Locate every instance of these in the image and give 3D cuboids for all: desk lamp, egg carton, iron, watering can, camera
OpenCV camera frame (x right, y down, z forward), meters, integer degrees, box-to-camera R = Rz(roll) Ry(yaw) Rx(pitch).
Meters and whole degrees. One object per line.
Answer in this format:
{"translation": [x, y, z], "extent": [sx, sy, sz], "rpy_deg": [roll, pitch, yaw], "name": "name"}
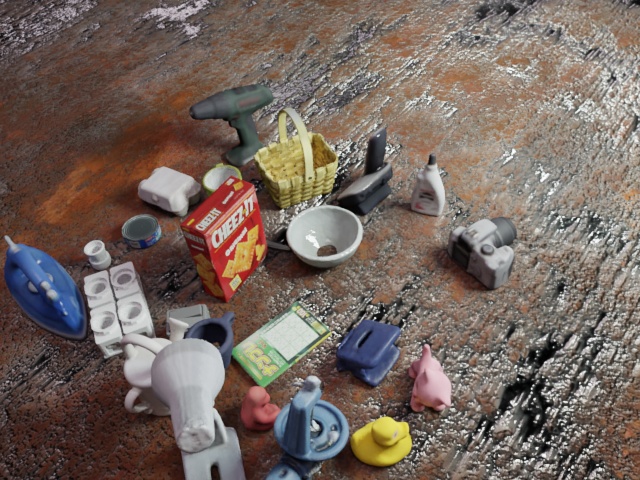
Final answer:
{"translation": [-0.194, 0.295, 0.931], "extent": [0.118, 0.214, 0.203], "rpy_deg": [-16, 48, -9], "name": "desk lamp"}
{"translation": [-0.374, -0.121, 1.423], "extent": [0.150, 0.069, 0.107], "rpy_deg": [20, 53, 22], "name": "egg carton"}
{"translation": [-0.577, 0.095, 1.195], "extent": [0.257, 0.142, 0.119], "rpy_deg": [35, 59, 31], "name": "iron"}
{"translation": [-0.293, 0.219, 1.022], "extent": [0.101, 0.194, 0.173], "rpy_deg": [-2, 48, 3], "name": "watering can"}
{"translation": [0.366, 0.007, 1.222], "extent": [0.137, 0.101, 0.142], "rpy_deg": [-30, 52, -20], "name": "camera"}

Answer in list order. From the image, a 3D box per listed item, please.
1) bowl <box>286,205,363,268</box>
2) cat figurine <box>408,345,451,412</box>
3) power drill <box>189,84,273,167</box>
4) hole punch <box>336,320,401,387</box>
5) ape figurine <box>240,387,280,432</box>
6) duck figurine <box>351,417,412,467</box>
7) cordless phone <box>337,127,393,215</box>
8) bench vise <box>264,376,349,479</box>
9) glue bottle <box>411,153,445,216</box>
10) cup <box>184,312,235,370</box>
{"translation": [0.012, 0.005, 1.272], "extent": [0.167, 0.075, 0.167], "rpy_deg": [-2, 48, 3], "name": "bowl"}
{"translation": [0.193, 0.246, 1.007], "extent": [0.067, 0.118, 0.127], "rpy_deg": [-2, 48, 3], "name": "cat figurine"}
{"translation": [-0.216, -0.298, 1.476], "extent": [0.230, 0.209, 0.075], "rpy_deg": [-35, 54, -24], "name": "power drill"}
{"translation": [0.089, 0.203, 1.074], "extent": [0.100, 0.091, 0.109], "rpy_deg": [27, 55, 26], "name": "hole punch"}
{"translation": [-0.108, 0.291, 1.010], "extent": [0.076, 0.092, 0.077], "rpy_deg": [-19, 49, -12], "name": "ape figurine"}
{"translation": [0.103, 0.330, 0.961], "extent": [0.104, 0.086, 0.077], "rpy_deg": [-7, 48, -1], "name": "duck figurine"}
{"translation": [0.107, -0.167, 1.345], "extent": [0.094, 0.185, 0.148], "rpy_deg": [28, 56, 27], "name": "cordless phone"}
{"translation": [-0.023, 0.320, 0.889], "extent": [0.121, 0.220, 0.207], "rpy_deg": [7, 49, 11], "name": "bench vise"}
{"translation": [0.249, -0.130, 1.307], "extent": [0.078, 0.173, 0.037], "rpy_deg": [11, 50, 15], "name": "glue bottle"}
{"translation": [-0.197, 0.201, 1.097], "extent": [0.091, 0.095, 0.118], "rpy_deg": [21, 53, 23], "name": "cup"}
